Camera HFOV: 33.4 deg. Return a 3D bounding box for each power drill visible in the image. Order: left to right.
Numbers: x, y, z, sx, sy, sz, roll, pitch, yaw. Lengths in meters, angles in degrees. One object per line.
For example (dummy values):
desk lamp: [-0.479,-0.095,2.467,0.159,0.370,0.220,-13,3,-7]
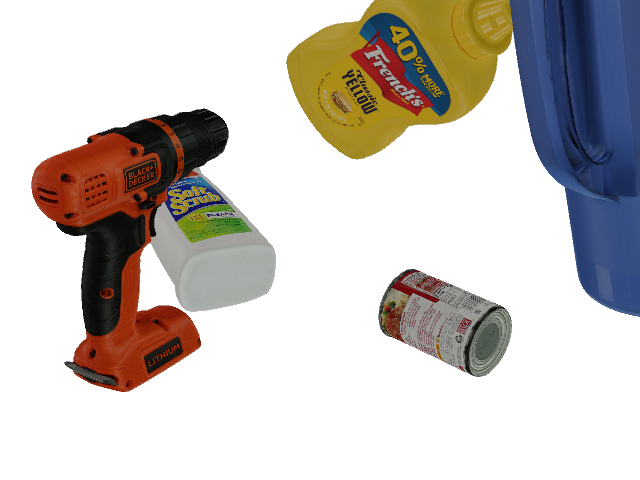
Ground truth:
power drill: [-0.131,0.003,0.795,0.057,0.188,0.184,14,26,32]

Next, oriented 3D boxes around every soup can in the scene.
soup can: [0.113,0.074,0.967,0.102,0.068,0.068,23,15,39]

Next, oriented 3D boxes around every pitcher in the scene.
pitcher: [0.177,-0.081,0.570,0.149,0.243,0.145,-7,22,7]

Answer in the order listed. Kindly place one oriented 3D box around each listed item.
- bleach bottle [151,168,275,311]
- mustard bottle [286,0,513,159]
bleach bottle: [-0.141,-0.025,1.076,0.102,0.068,0.251,-9,34,-28]
mustard bottle: [0.061,-0.121,0.717,0.058,0.096,0.192,-41,14,-35]
